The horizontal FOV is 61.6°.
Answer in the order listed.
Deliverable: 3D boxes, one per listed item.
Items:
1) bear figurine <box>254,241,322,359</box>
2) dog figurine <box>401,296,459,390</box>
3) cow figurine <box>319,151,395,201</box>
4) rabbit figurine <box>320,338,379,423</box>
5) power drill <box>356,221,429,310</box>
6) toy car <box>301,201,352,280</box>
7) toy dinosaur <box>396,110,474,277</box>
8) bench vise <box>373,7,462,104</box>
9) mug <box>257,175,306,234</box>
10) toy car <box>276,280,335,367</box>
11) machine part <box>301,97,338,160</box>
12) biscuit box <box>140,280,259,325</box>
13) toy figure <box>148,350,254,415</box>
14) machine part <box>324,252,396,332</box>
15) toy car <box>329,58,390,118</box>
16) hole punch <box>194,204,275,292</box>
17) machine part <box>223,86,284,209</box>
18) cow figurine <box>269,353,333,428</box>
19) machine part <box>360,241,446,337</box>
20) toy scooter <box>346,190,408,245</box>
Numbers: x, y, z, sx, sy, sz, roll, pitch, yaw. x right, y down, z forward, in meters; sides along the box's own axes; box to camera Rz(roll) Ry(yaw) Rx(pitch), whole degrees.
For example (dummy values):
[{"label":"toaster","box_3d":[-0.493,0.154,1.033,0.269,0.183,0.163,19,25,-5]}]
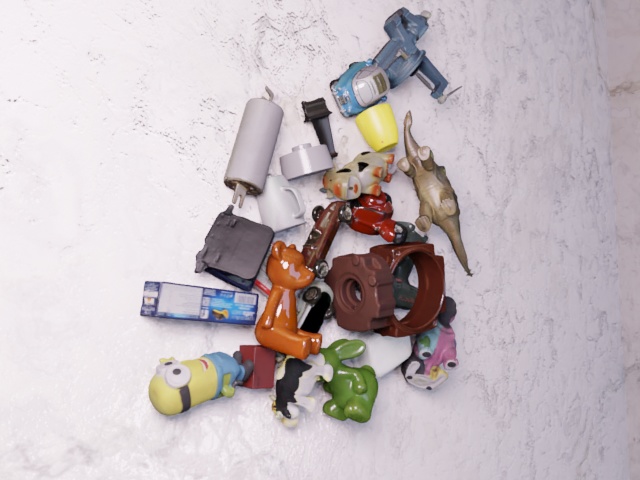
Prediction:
[{"label":"bear figurine","box_3d":[-0.048,0.106,0.994,0.120,0.132,0.195,33,72,-74]},{"label":"dog figurine","box_3d":[0.285,0.244,1.367,0.108,0.191,0.219,22,40,-5]},{"label":"cow figurine","box_3d":[0.079,-0.142,1.182,0.195,0.127,0.085,-47,143,-54]},{"label":"rabbit figurine","box_3d":[0.042,0.278,1.122,0.170,0.121,0.159,41,67,-19]},{"label":"power drill","box_3d":[0.185,0.061,1.295,0.232,0.086,0.207,31,63,-40]},{"label":"toy car","box_3d":[-0.002,-0.003,1.106,0.053,0.089,0.202,44,61,-38]},{"label":"toy dinosaur","box_3d":[0.297,-0.098,1.346,0.470,0.105,0.198,70,25,-10]},{"label":"bench vise","box_3d":[0.239,-0.442,1.330,0.240,0.129,0.223,40,68,-16]},{"label":"mug","box_3d":[-0.076,-0.072,1.033,0.081,0.109,0.107,-20,88,-37]},{"label":"toy car","box_3d":[-0.031,0.176,1.095,0.073,0.056,0.202,50,57,-38]},{"label":"machine part","box_3d":[0.004,-0.236,1.161,0.084,0.039,0.138,-27,105,-47]},{"label":"biscuit box","box_3d":[-0.201,0.110,0.925,0.202,0.063,0.059,14,77,-44]},{"label":"toy figure","box_3d":[-0.200,0.239,0.910,0.180,0.082,0.089,1,85,-47]},{"label":"machine part","box_3d":[0.079,0.109,1.129,0.056,0.179,0.179,-7,93,-41]},{"label":"toy car","box_3d":[0.102,-0.348,1.217,0.162,0.103,0.109,-42,115,-39]},{"label":"hole punch","box_3d":[-0.150,0.022,0.970,0.116,0.092,0.142,21,70,4]},{"label":"machine part","box_3d":[-0.123,-0.174,1.007,0.079,0.079,0.243,27,68,-40]},{"label":"cow figurine","box_3d":[-0.053,0.290,1.029,0.098,0.068,0.167,17,109,-31]},{"label":"machine part","box_3d":[0.190,0.107,1.200,0.201,0.087,0.200,-5,95,-34]},{"label":"toy scooter","box_3d":[0.108,-0.059,1.194,0.135,0.184,0.075,8,124,-22]}]
